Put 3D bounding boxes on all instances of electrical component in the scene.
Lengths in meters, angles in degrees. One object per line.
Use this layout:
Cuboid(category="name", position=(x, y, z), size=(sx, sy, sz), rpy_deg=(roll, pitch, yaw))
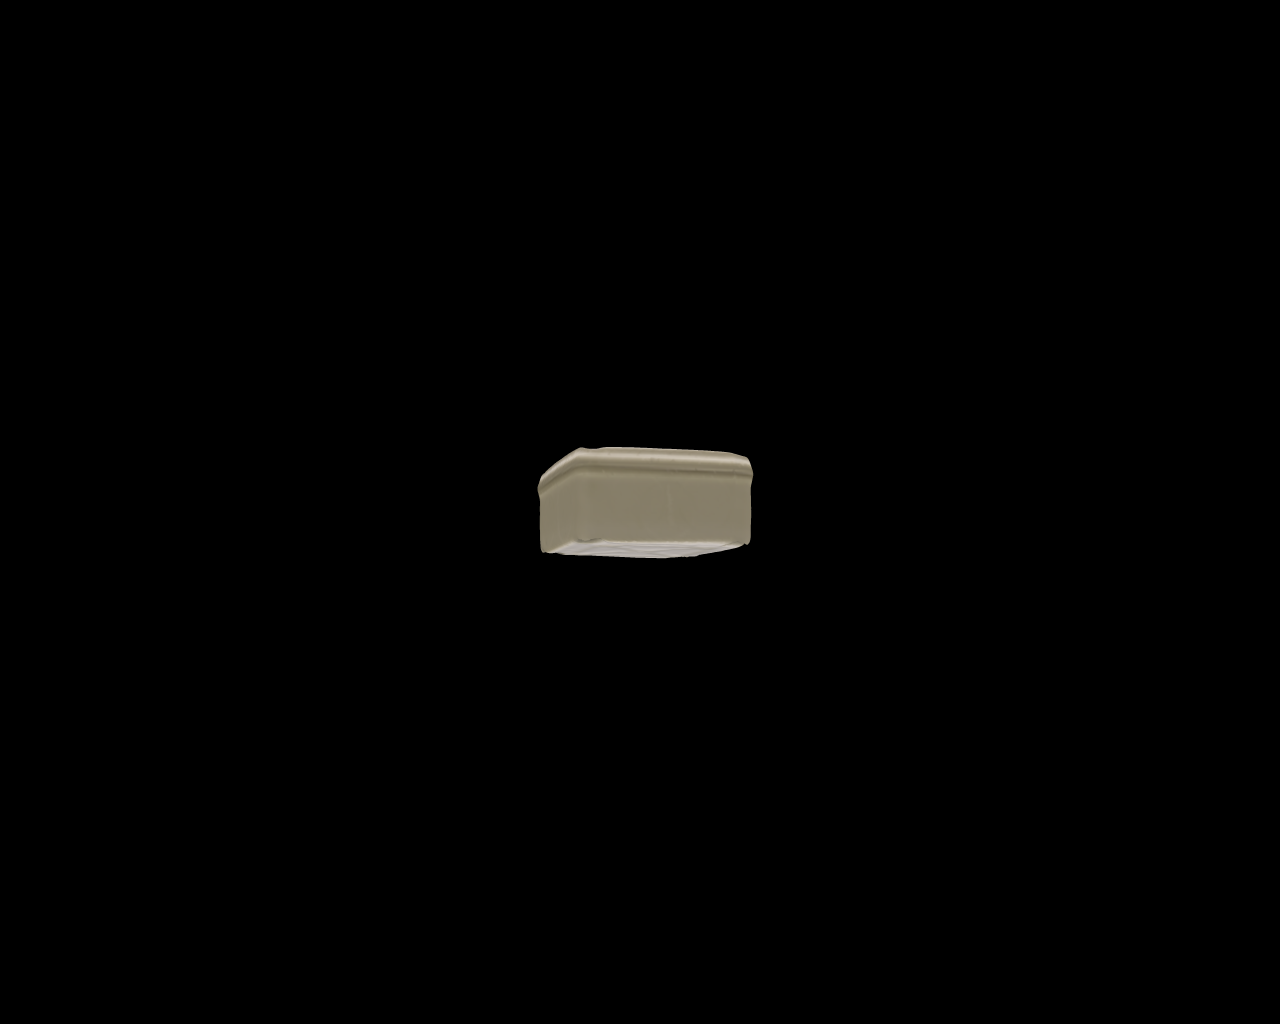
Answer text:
Cuboid(category="electrical component", position=(0.001, -0.003, 0.650), size=(0.109, 0.056, 0.108), rpy_deg=(2, -7, -18))
